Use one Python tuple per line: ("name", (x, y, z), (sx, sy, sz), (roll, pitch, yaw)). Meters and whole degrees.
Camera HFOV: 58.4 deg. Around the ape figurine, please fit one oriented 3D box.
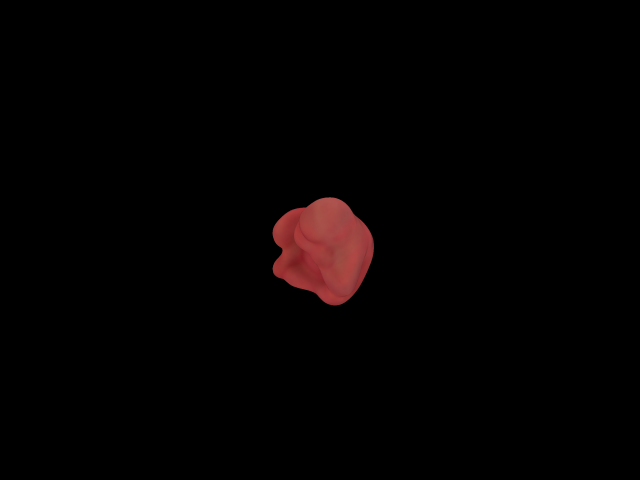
("ape figurine", (0.004, 0.001, 0.400), (0.076, 0.092, 0.077), (-18, 61, -10))
